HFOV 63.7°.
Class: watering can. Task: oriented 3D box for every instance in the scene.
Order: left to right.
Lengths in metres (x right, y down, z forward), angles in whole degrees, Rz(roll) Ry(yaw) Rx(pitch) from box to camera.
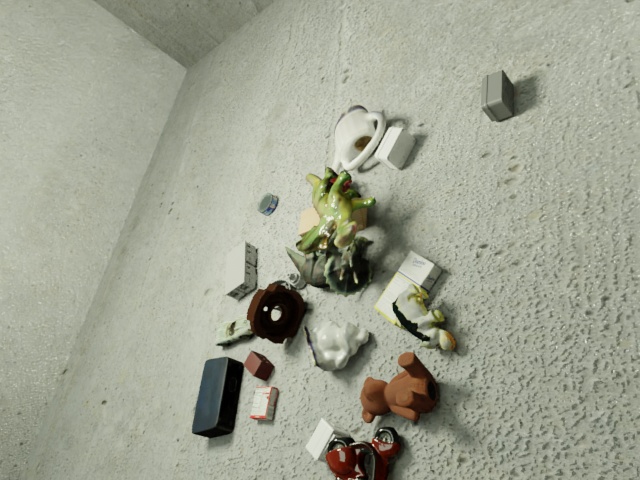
[{"bbox_3d":[0.092,-0.305,1.714,0.342,0.103,0.230,-46,35,30],"label":"watering can"}]

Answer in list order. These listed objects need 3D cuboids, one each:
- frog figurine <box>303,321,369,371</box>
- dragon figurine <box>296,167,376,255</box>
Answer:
[{"bbox_3d":[0.049,0.266,1.343,0.159,0.120,0.140,-15,32,-4],"label":"frog figurine"},{"bbox_3d":[0.004,-0.073,1.450,0.245,0.120,0.413,-53,30,-10],"label":"dragon figurine"}]
